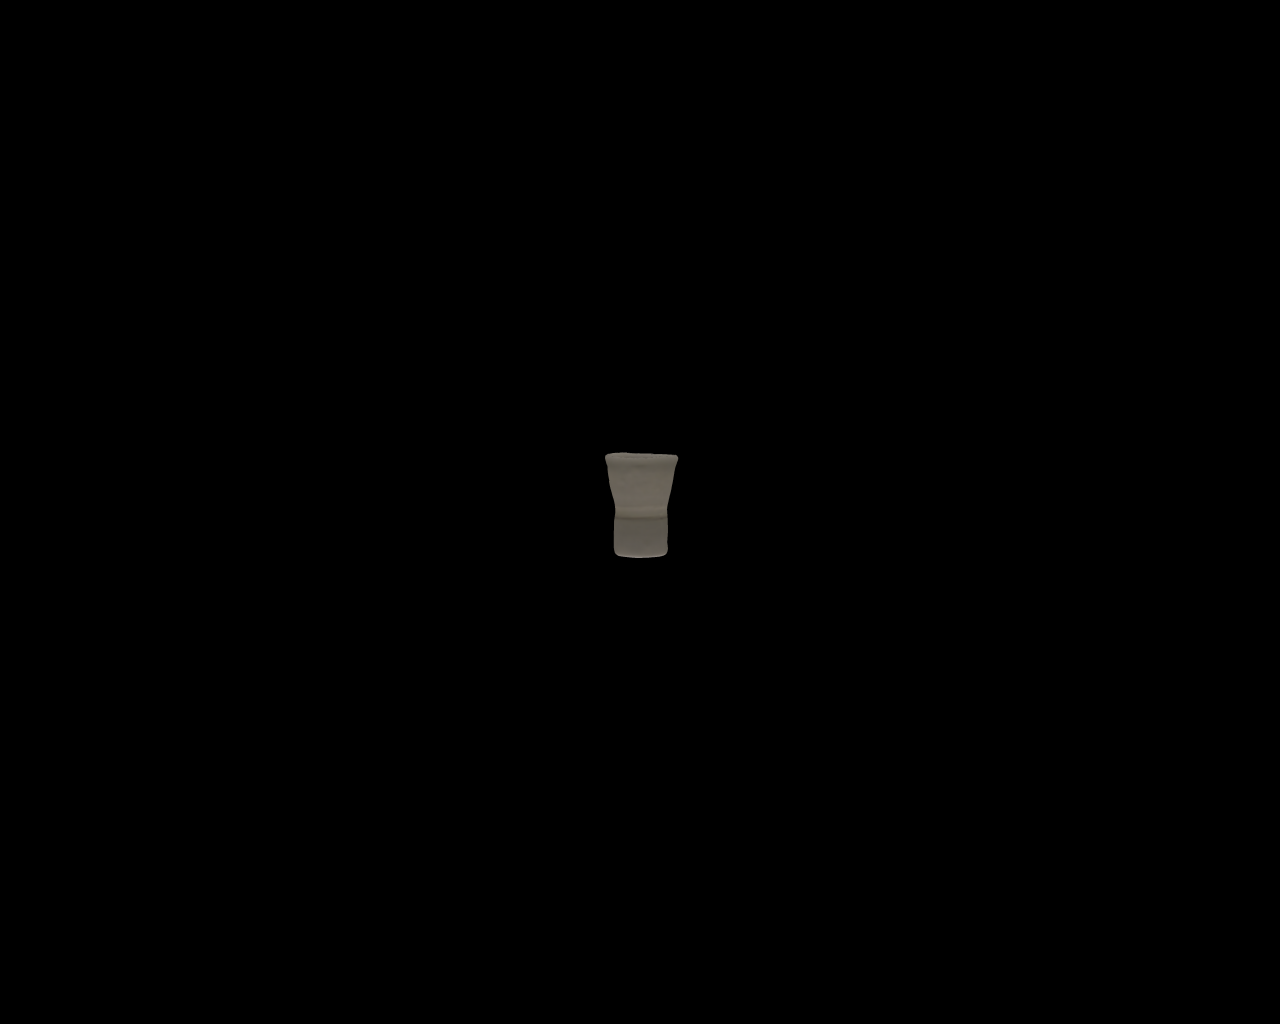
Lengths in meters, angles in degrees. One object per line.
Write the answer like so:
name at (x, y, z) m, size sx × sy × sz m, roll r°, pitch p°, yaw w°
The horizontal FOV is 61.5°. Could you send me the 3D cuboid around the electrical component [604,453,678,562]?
electrical component at (0.001, -0.003, 0.650) m, size 0.044 × 0.065 × 0.044 m, roll 0°, pitch 5°, yaw 0°
